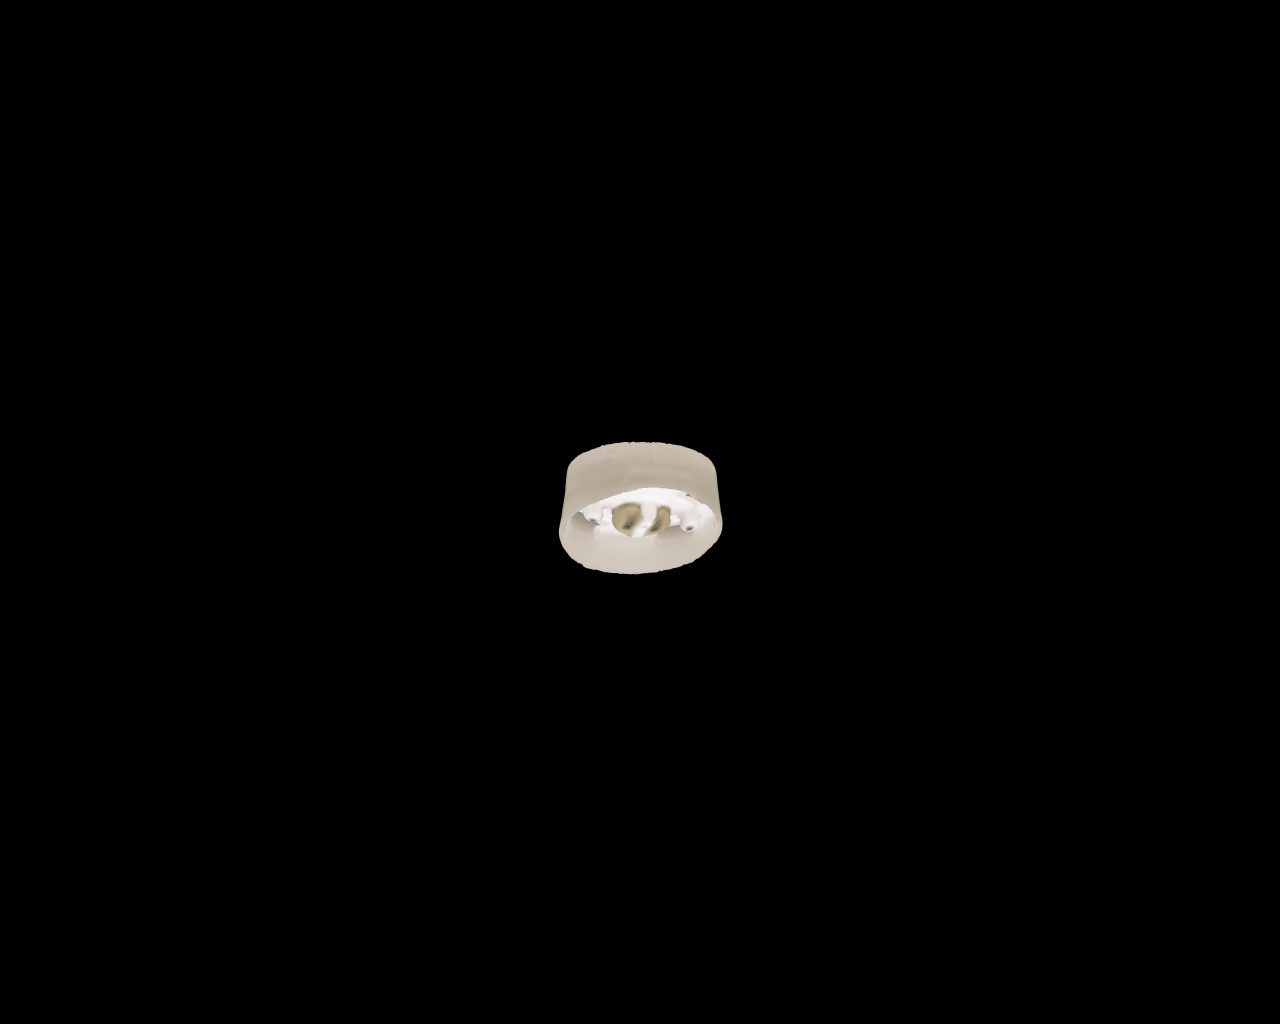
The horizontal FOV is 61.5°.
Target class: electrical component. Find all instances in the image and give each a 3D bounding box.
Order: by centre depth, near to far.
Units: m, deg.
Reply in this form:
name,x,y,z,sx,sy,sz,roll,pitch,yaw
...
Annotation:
name,x,y,z,sx,sy,sz,roll,pitch,yaw
electrical component,0.001,-0.003,0.650,0.099,0.064,0.099,0,-19,0
